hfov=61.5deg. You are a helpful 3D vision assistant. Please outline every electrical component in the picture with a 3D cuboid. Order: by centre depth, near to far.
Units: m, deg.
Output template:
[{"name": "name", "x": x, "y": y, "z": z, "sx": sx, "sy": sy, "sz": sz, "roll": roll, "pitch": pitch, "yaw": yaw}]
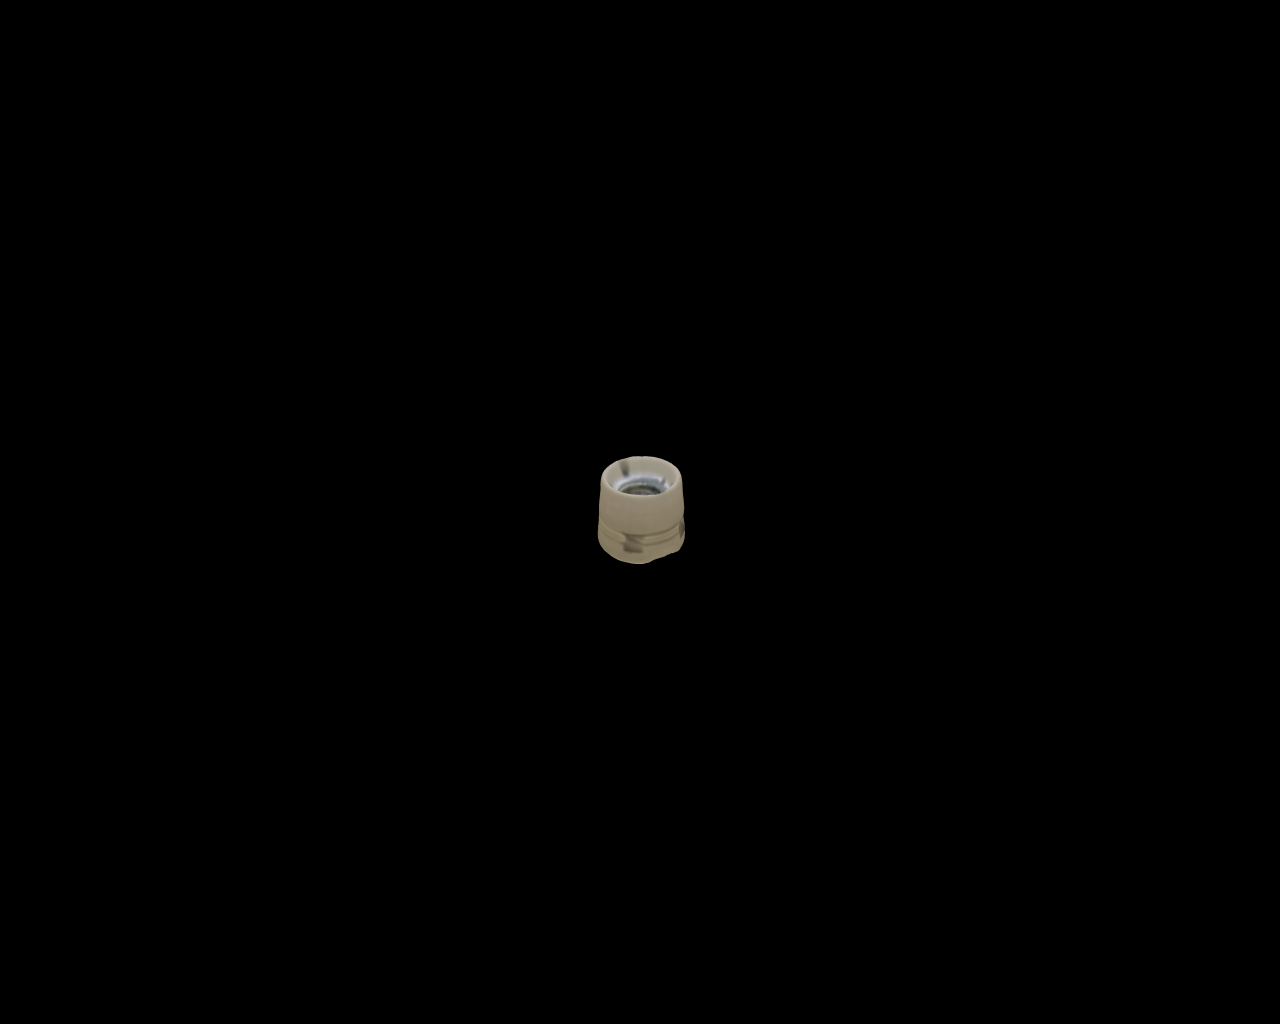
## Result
[{"name": "electrical component", "x": 0.001, "y": -0.003, "z": 0.650, "sx": 0.055, "sy": 0.047, "sz": 0.055, "roll": 0, "pitch": 33, "yaw": 0}]
